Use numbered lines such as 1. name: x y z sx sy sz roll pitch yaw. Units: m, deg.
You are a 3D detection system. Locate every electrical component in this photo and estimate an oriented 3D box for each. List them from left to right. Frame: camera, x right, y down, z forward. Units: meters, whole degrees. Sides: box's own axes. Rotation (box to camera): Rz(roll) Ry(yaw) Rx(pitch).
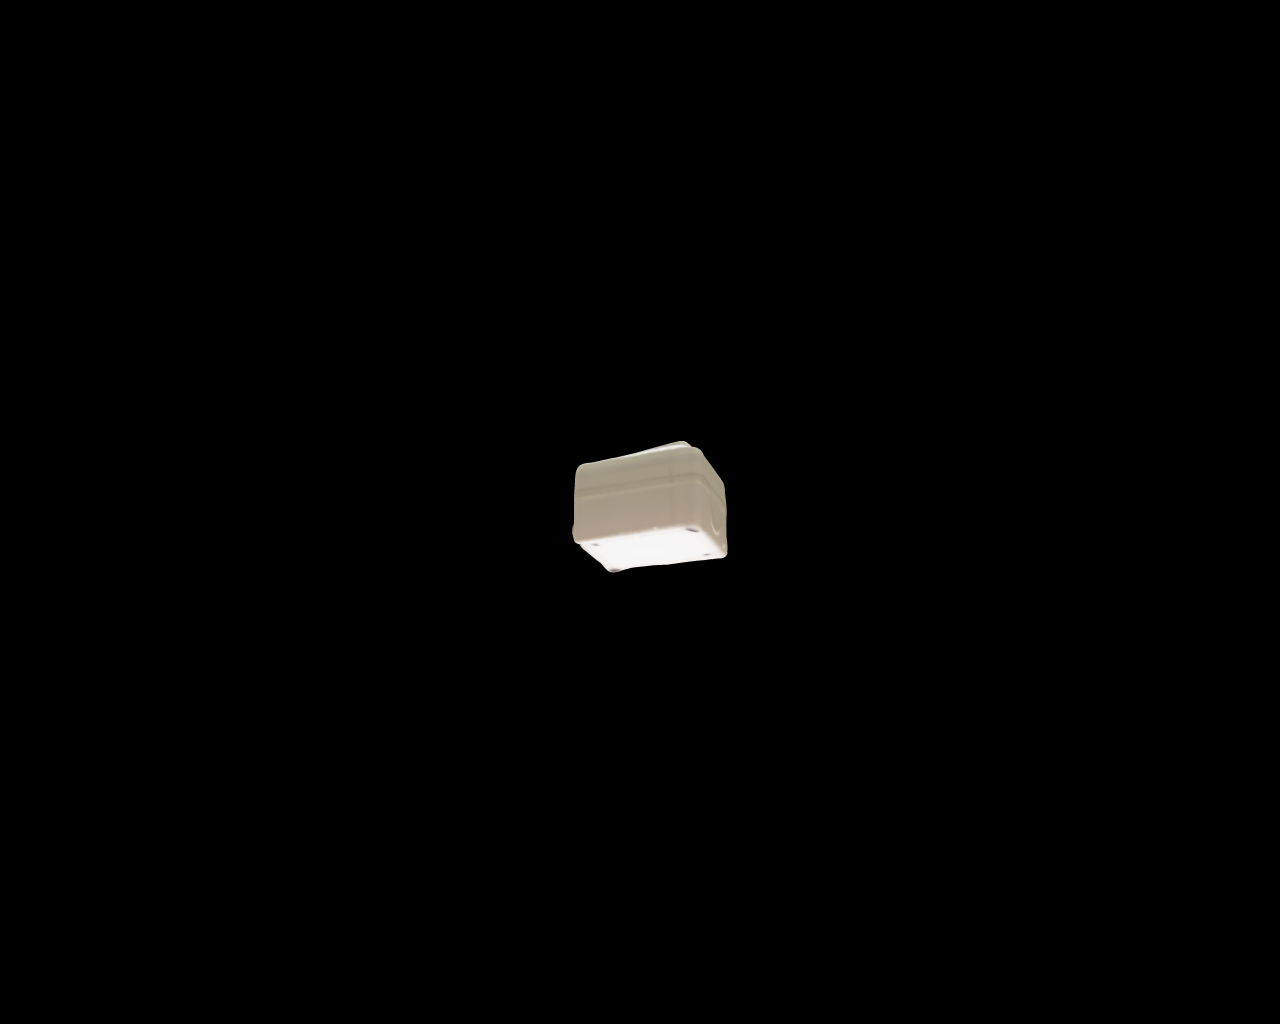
1. electrical component: 0.001 -0.003 0.650 0.096 0.061 0.061 -8 -24 18
